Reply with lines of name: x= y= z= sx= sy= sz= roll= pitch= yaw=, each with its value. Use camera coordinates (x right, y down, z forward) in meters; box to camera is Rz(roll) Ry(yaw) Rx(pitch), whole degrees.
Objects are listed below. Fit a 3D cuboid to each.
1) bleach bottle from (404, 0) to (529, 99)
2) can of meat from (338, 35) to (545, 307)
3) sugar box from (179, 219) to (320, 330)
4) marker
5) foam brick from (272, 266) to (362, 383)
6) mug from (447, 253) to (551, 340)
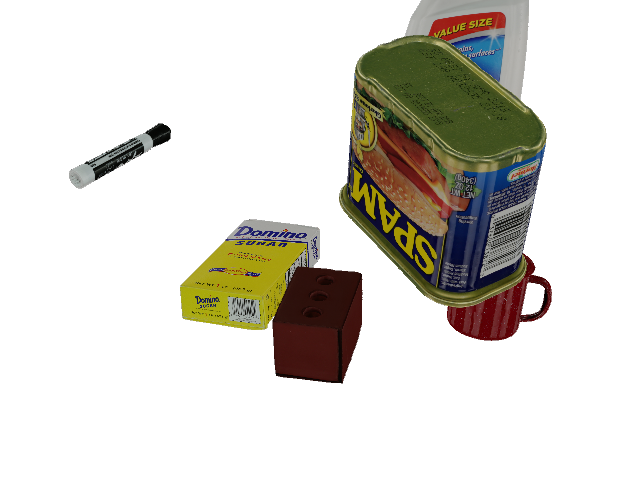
bleach bottle: x=0.093 y=-0.121 z=0.763 sx=0.103 sy=0.251 sz=0.068 roll=9 pitch=27 yaw=12
can of meat: x=0.055 y=-0.034 z=0.494 sx=0.057 sy=0.084 sz=0.102 roll=-22 pitch=48 yaw=-24
sugar box: x=-0.070 y=0.032 z=1.137 sx=0.093 sy=0.048 sz=0.176 roll=7 pitch=29 yaw=17
marker: x=-0.184 y=-0.081 z=0.998 sx=0.020 sy=0.020 sz=0.120 roll=0 pitch=26 yaw=41
foam brick: x=-0.001 y=0.062 z=0.797 sx=0.053 sy=0.051 sz=0.078 roll=5 pitch=32 yaw=11
mug: x=0.198 y=0.060 z=1.187 sx=0.117 sy=0.081 sz=0.093 roll=7 pitch=24 yaw=4
